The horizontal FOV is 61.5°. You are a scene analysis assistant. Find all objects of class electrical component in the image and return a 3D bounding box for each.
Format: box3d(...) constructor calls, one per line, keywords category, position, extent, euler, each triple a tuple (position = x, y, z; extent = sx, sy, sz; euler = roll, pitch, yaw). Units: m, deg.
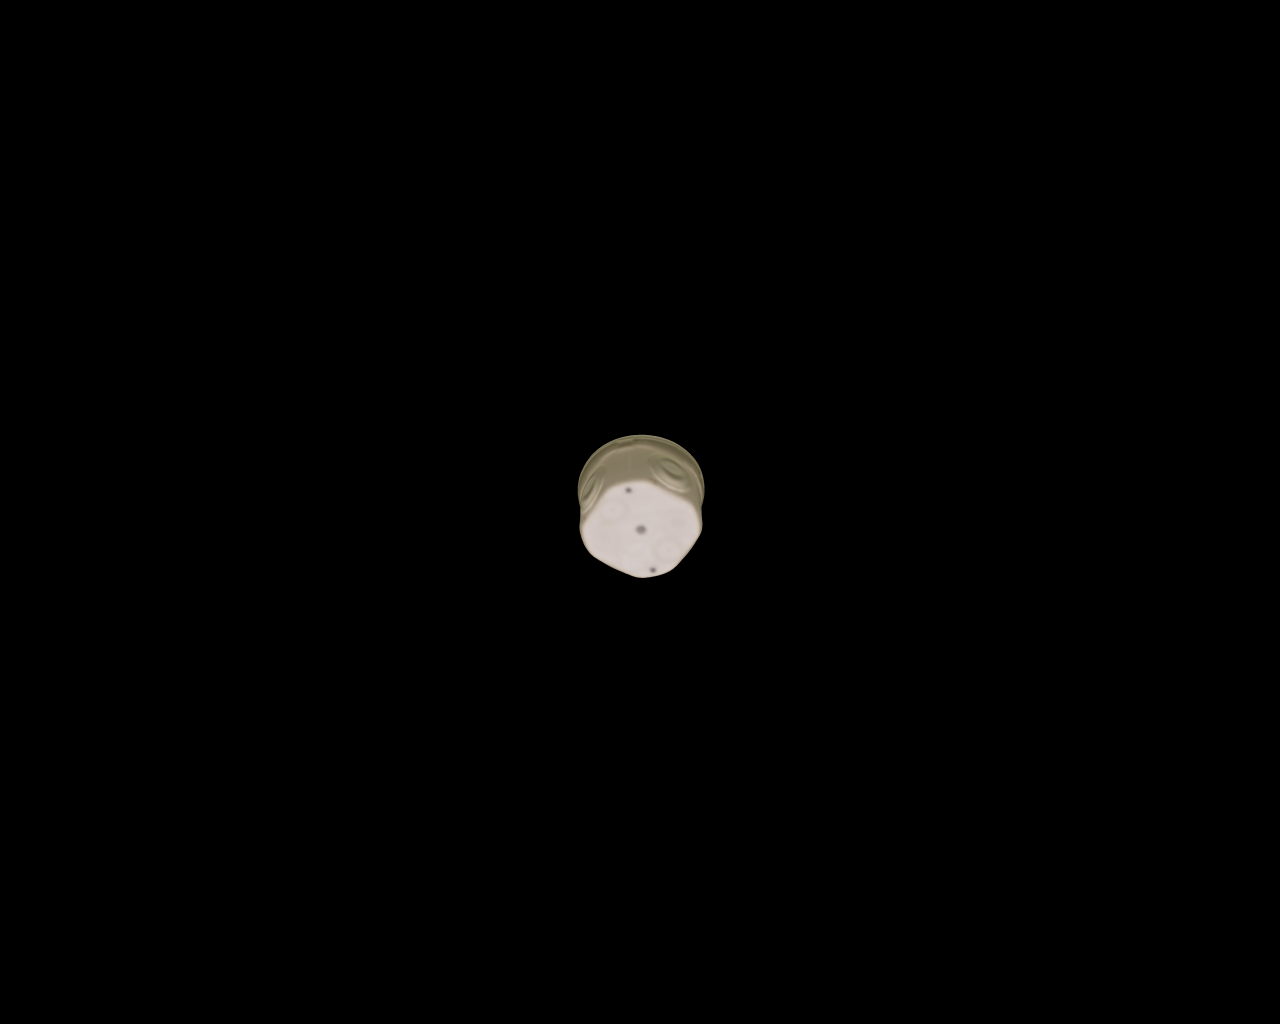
box3d(category="electrical component", position=(0.001, -0.003, 0.650), extent=(0.080, 0.080, 0.051), euler=(0, 34, 0))
